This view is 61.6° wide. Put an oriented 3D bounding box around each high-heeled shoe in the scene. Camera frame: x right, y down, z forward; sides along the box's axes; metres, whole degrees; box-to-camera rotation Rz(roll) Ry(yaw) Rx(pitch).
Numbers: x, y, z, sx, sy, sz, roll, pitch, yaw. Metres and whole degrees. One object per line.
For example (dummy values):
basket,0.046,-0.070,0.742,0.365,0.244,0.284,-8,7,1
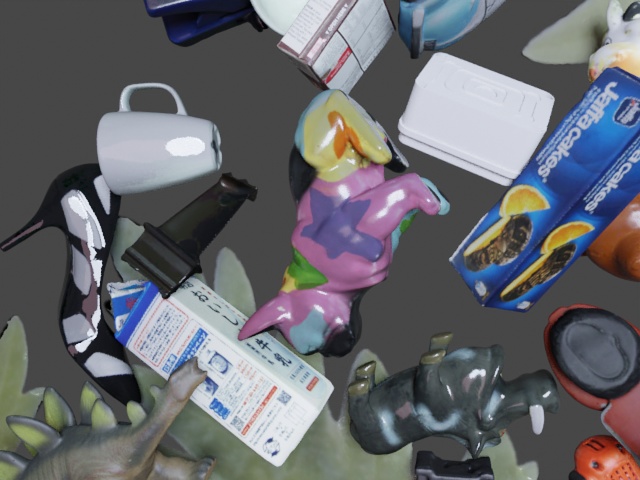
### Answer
high-heeled shoe,-0.219,0.046,0.574,0.145,0.086,0.248,-35,104,-18

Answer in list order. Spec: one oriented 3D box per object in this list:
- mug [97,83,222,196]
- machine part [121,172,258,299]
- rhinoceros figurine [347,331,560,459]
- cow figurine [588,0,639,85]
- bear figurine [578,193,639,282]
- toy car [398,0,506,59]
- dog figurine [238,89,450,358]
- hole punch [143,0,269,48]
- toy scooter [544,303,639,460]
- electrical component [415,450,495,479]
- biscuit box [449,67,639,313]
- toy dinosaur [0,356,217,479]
mug,-0.155,-0.101,0.538,0.107,0.081,0.109,-2,87,0
machine part,-0.120,-0.012,0.519,0.084,0.039,0.139,34,67,27
rhinoceros figurine,0.115,0.147,0.488,0.190,0.073,0.112,-17,87,13
cow figurine,0.293,-0.179,0.434,0.167,0.068,0.098,-18,45,13
bear figurine,0.291,0.030,0.420,0.196,0.132,0.120,34,125,3
toy car,0.119,-0.240,0.459,0.103,0.109,0.161,5,89,6
dog figurine,-0.001,-0.001,0.493,0.219,0.108,0.191,-43,84,13
hole punch,-0.122,-0.265,0.517,0.116,0.092,0.142,-19,85,8
toy scooter,0.263,0.130,0.440,0.075,0.135,0.184,-45,64,11
electrical component,0.125,0.264,0.504,0.075,0.048,0.119,3,91,12
biscuit box,0.193,-0.032,0.427,0.202,0.063,0.059,-59,36,29
toy dinosaur,-0.255,0.267,0.547,0.198,0.105,0.471,41,110,7
